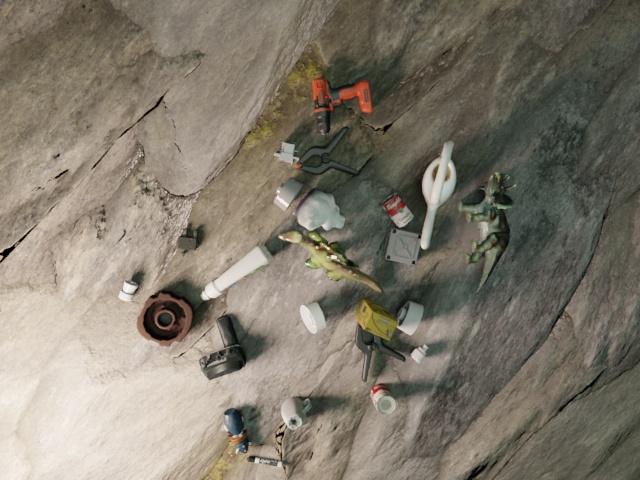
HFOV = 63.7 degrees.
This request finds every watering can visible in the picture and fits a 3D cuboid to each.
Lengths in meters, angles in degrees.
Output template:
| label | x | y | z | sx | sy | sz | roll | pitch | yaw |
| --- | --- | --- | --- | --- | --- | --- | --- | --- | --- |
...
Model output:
| label | x | y | z | sx | sy | sz | roll | pitch | yaw |
| --- | --- | --- | --- | --- | --- | --- | --- | --- | --- |
| watering can | 0.372 | -0.146 | 1.655 | 0.104 | 0.224 | 0.347 | 15 | 94 | 12 |

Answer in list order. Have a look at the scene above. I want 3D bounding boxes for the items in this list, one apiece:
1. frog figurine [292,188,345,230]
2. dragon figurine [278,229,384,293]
| label | x | y | z | sx | sy | sz | roll | pitch | yaw |
| --- | --- | --- | --- | --- | --- | --- | --- | --- | --- |
| frog figurine | 0.005 | -0.084 | 1.667 | 0.160 | 0.121 | 0.139 | 37 | 69 | 3 |
| dragon figurine | 0.055 | 0.071 | 1.624 | 0.409 | 0.242 | 0.122 | 28 | 87 | -5 |
